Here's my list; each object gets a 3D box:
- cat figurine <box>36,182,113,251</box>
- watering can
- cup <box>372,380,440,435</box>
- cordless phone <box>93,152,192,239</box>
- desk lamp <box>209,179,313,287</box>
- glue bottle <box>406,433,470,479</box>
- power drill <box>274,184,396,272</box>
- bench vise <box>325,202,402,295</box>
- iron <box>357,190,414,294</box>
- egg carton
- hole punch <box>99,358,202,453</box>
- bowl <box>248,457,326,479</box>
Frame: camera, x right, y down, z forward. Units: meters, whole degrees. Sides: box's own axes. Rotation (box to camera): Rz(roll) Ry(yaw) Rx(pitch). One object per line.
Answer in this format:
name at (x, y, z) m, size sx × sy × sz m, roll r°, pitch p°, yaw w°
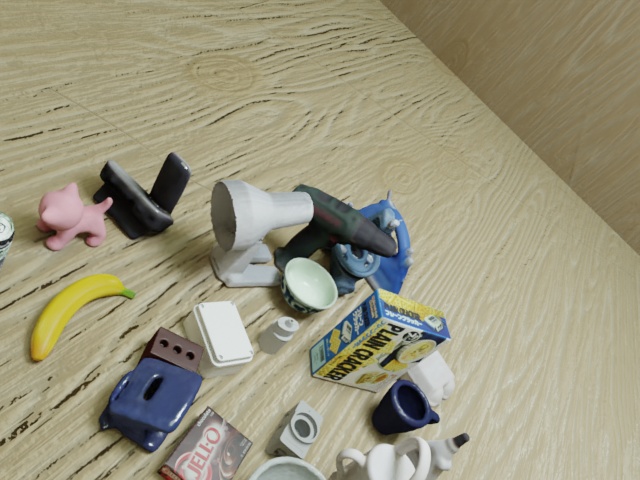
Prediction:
cat figurine at (-0.384, -0.042, 0.891) m, size 0.128 × 0.117 × 0.067 m, roll -13°, pitch 63°, yaw -49°
watering can at (0.110, 0.370, 0.881) m, size 0.173 × 0.193 × 0.101 m, roll 22°, pitch 41°, yaw -27°
cup at (0.152, 0.323, 1.054) m, size 0.118 × 0.094 × 0.091 m, roll 30°, pitch 38°, yaw -18°
cordless phone at (-0.295, -0.105, 0.983) m, size 0.147 × 0.184 × 0.094 m, roll 43°, pitch 35°, yaw 0°
desk lamp at (-0.120, -0.015, 1.035) m, size 0.204 × 0.213 × 0.117 m, roll 3°, pitch 52°, yaw -42°
glue bottle at (0.192, 0.371, 0.977) m, size 0.037 × 0.173 × 0.078 m, roll 17°, pitch 43°, yaw -32°
power drill at (0.011, 0.004, 1.146) m, size 0.230 × 0.208 × 0.076 m, roll 40°, pitch 36°, yaw -4°
bench vise at (0.076, -0.018, 1.221) m, size 0.122 × 0.219 × 0.207 m, roll 5°, pitch 50°, yaw -41°
iron at (0.162, 0.012, 1.341) m, size 0.119 × 0.141 × 0.258 m, roll 9°, pitch 48°, yaw -38°
egg carton at (0.211, 0.270, 1.187) m, size 0.107 × 0.069 × 0.150 m, roll -11°, pitch 62°, yaw -49°
hole punch at (-0.233, 0.220, 0.792) m, size 0.101 × 0.091 × 0.109 m, roll 37°, pitch 36°, yaw -9°
bowl at (-0.052, 0.398, 0.799) m, size 0.168 × 0.074 × 0.167 m, roll 26°, pitch 39°, yaw -23°
